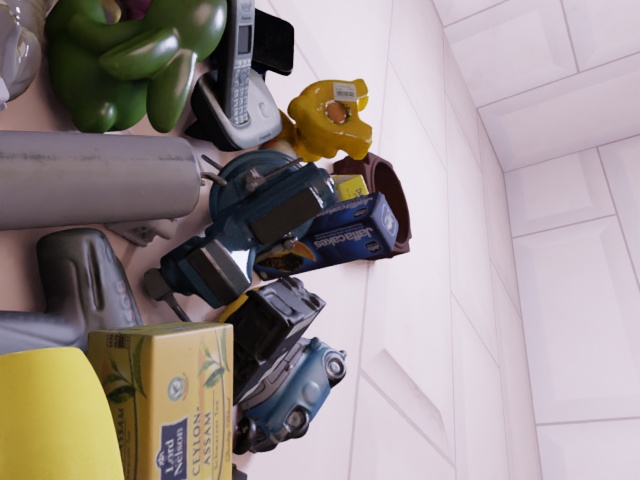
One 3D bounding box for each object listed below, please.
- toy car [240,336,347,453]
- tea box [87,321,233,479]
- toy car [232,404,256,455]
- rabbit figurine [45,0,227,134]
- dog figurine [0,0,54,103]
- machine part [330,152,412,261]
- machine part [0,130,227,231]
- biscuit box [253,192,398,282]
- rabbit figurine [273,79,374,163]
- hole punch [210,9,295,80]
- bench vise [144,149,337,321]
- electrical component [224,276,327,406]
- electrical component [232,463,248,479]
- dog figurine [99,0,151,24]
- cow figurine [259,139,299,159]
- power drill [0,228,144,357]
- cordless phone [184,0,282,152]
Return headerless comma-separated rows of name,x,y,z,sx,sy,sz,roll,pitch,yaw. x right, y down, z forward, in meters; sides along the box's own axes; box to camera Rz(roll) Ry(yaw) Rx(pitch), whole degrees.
toy car,-0.047,0.172,0.653,0.103,0.109,0.162,48,43,-2
tea box,-0.120,0.150,0.411,0.098,0.068,0.169,4,86,-64
toy car,-0.116,0.233,0.507,0.089,0.053,0.202,36,44,-21
rabbit figurine,-0.164,-0.179,0.494,0.121,0.170,0.159,46,26,-41
dog figurine,-0.257,-0.190,0.447,0.191,0.121,0.172,-80,-179,-69
machine part,0.107,-0.064,1.065,0.201,0.087,0.201,9,71,-61
machine part,-0.191,-0.050,0.445,0.243,0.079,0.079,-8,84,-41
biscuit box,-0.001,-0.002,0.698,0.062,0.203,0.059,58,34,-27
rabbit figurine,-0.012,-0.163,0.840,0.162,0.173,0.122,-11,84,-18
hole punch,-0.107,-0.274,0.789,0.116,0.092,0.142,17,60,-25
bench vise,-0.093,-0.020,0.605,0.128,0.223,0.241,45,5,-23
electrical component,-0.066,0.105,0.553,0.058,0.134,0.115,41,13,13
electrical component,-0.101,0.269,0.567,0.094,0.021,0.063,43,40,-36
dog figurine,-0.182,-0.315,0.633,0.191,0.108,0.219,48,33,-37
cow figurine,-0.042,-0.053,0.784,0.194,0.086,0.127,70,26,-19
power drill,-0.205,0.106,0.396,0.207,0.086,0.232,-5,83,-58
cordless phone,-0.095,-0.211,0.664,0.146,0.089,0.184,-45,152,-59
